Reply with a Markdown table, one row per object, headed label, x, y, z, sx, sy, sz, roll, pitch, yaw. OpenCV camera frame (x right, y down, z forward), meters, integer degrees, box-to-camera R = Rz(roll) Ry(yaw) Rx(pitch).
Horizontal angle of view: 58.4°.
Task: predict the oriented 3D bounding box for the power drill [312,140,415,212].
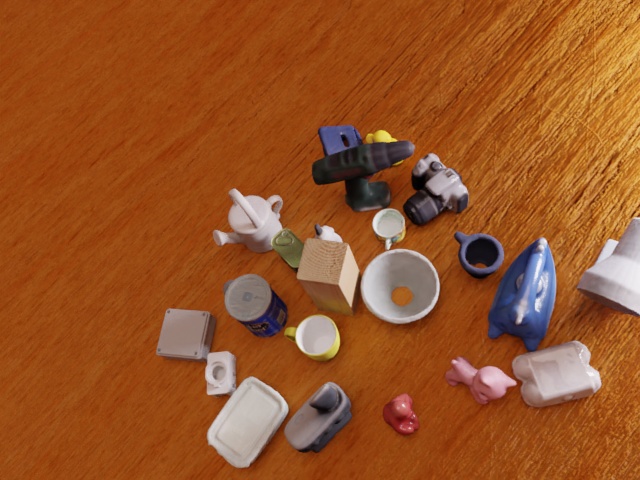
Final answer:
| label | x | y | z | sx | sy | sz | roll | pitch | yaw |
| --- | --- | --- | --- | --- | --- | --- | --- | --- | --- |
| power drill | 0.104 | -0.146 | 1.292 | 0.229 | 0.209 | 0.075 | -8 | 65 | 9 |

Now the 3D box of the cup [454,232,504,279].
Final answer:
| label | x | y | z | sx | sy | sz | roll | pitch | yaw |
| --- | --- | --- | --- | --- | --- | --- | --- | --- | --- |
| cup | 0.331 | 0.037 | 1.223 | 0.092 | 0.095 | 0.117 | -42 | 64 | -8 |

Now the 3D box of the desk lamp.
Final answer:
| label | x | y | z | sx | sy | sz | roll | pitch | yaw |
| --- | --- | --- | --- | --- | --- | --- | --- | --- | --- |
| desk lamp | 0.574 | 0.060 | 1.092 | 0.117 | 0.214 | 0.203 | 26 | 74 | 22 |

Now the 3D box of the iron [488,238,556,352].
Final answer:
| label | x | y | z | sx | sy | sz | roll | pitch | yaw |
| --- | --- | --- | --- | --- | --- | --- | --- | --- | --- |
| iron | 0.423 | 0.083 | 1.155 | 0.118 | 0.142 | 0.258 | 16 | 71 | 19 |

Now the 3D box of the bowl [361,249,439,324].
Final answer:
| label | x | y | z | sx | sy | sz | roll | pitch | yaw |
| --- | --- | --- | --- | --- | --- | --- | --- | --- | --- |
| bowl | 0.174 | 0.109 | 1.237 | 0.167 | 0.075 | 0.167 | -5 | 65 | 11 |

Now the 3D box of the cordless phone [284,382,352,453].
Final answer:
| label | x | y | z | sx | sy | sz | roll | pitch | yaw |
| --- | --- | --- | --- | --- | --- | --- | --- | --- | --- |
| cordless phone | -0.015 | 0.339 | 1.114 | 0.094 | 0.185 | 0.148 | 38 | 79 | 25 |

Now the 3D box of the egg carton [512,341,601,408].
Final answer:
| label | x | y | z | sx | sy | sz | roll | pitch | yaw |
| --- | --- | --- | --- | --- | --- | --- | --- | --- | --- |
| egg carton | 0.456 | 0.261 | 1.108 | 0.150 | 0.069 | 0.107 | -17 | 64 | 5 |

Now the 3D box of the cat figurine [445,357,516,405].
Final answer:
| label | x | y | z | sx | sy | sz | roll | pitch | yaw |
| --- | --- | --- | --- | --- | --- | --- | --- | --- | --- |
| cat figurine | 0.309 | 0.269 | 1.111 | 0.127 | 0.118 | 0.067 | 28 | 75 | 22 |

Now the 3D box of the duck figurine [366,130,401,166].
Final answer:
| label | x | y | z | sx | sy | sz | roll | pitch | yaw |
| --- | --- | --- | --- | --- | --- | --- | --- | --- | --- |
| duck figurine | 0.157 | -0.230 | 1.386 | 0.104 | 0.086 | 0.077 | 17 | 71 | 19 |

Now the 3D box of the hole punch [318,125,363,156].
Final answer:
| label | x | y | z | sx | sy | sz | roll | pitch | yaw |
| --- | --- | --- | --- | --- | --- | --- | --- | --- | --- |
| hole punch | 0.054 | -0.234 | 1.408 | 0.101 | 0.091 | 0.108 | -21 | 63 | 3 |

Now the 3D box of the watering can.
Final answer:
| label | x | y | z | sx | sy | sz | roll | pitch | yaw |
| --- | --- | --- | --- | --- | --- | --- | --- | --- | --- |
| watering can | -0.163 | -0.046 | 1.315 | 0.100 | 0.194 | 0.173 | 26 | 74 | 22 |

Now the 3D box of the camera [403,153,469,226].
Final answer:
| label | x | y | z | sx | sy | sz | roll | pitch | yaw |
| --- | --- | --- | --- | --- | --- | --- | --- | --- | --- |
| camera | 0.247 | -0.110 | 1.304 | 0.137 | 0.101 | 0.143 | -37 | 64 | -5 |

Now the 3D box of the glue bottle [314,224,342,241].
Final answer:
| label | x | y | z | sx | sy | sz | roll | pitch | yaw |
| --- | --- | --- | --- | --- | --- | --- | --- | --- | --- |
| glue bottle | 0.012 | 0.005 | 1.265 | 0.037 | 0.173 | 0.078 | 19 | 72 | 20 |

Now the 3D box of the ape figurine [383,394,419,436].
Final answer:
| label | x | y | z | sx | sy | sz | roll | pitch | yaw |
| --- | --- | --- | --- | --- | --- | --- | --- | --- | --- |
| ape figurine | 0.159 | 0.340 | 1.127 | 0.076 | 0.092 | 0.078 | 13 | 70 | 18 |
